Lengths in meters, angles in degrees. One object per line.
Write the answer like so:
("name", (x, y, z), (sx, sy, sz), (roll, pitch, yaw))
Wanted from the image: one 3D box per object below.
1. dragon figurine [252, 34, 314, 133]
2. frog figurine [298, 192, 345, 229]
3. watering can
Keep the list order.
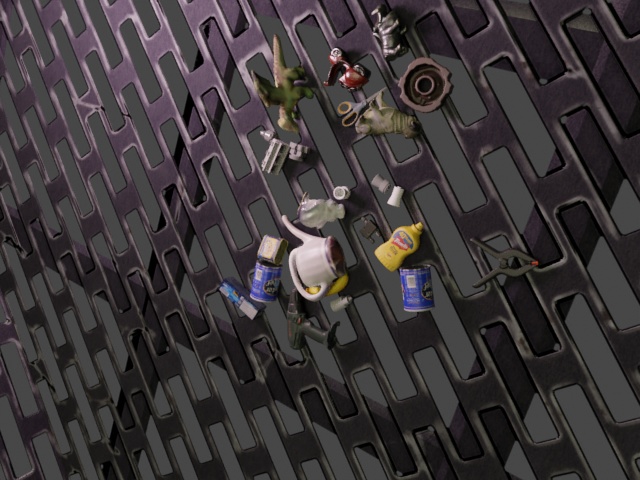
("dragon figurine", (-0.150, -0.558, 1.823), (0.121, 0.244, 0.412), (-26, 85, 31))
("frog figurine", (0.006, -0.093, 1.849), (0.160, 0.125, 0.134), (22, 138, 14))
("watering can", (-0.026, 0.045, 1.882), (0.222, 0.104, 0.351), (-22, 76, 27))
